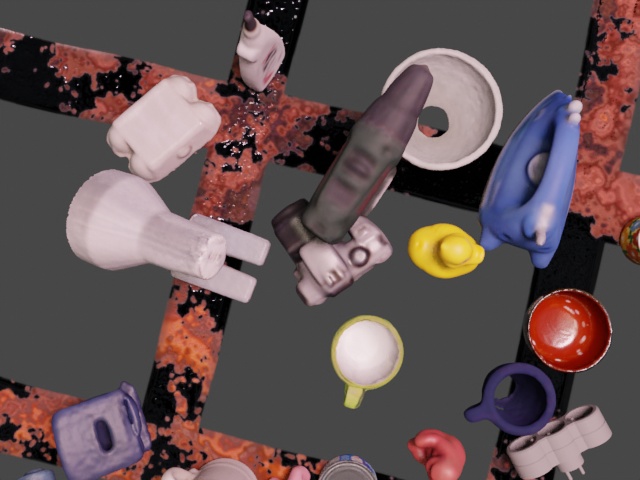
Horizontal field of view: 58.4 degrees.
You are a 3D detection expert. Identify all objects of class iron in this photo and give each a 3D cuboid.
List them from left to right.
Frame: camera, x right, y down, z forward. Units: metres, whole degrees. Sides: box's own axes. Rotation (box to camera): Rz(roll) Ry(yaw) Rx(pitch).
[{"bbox_3d":[0.301,-0.098,0.759,0.118,0.141,0.258,17,87,3],"label":"iron"}]

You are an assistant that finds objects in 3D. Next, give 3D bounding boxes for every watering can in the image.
[{"bbox_3d":[-0.130,0.356,0.715,0.173,0.194,0.101,20,87,3],"label":"watering can"}]

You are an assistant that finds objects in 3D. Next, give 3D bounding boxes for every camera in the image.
[{"bbox_3d":[0.007,0.003,0.781,0.143,0.101,0.137,-35,86,-1],"label":"camera"}]

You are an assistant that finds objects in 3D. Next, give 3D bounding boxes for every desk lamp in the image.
[{"bbox_3d":[-0.182,0.001,0.729,0.203,0.213,0.118,19,87,3],"label":"desk lamp"}]

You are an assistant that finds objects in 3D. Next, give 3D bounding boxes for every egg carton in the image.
[{"bbox_3d":[-0.220,-0.156,0.812,0.150,0.069,0.107,-42,86,-1],"label":"egg carton"}]

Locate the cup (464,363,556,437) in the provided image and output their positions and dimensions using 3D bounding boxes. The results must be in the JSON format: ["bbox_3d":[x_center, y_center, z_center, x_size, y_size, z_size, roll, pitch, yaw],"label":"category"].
[{"bbox_3d":[0.242,0.210,0.764,0.117,0.095,0.092,-21,86,0],"label":"cup"}]

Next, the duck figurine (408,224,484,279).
[{"bbox_3d":[0.174,0.014,0.783,0.104,0.086,0.077,12,87,2],"label":"duck figurine"}]

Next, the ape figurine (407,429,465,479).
[{"bbox_3d":[0.160,0.297,0.763,0.076,0.092,0.078,-3,86,2],"label":"ape figurine"}]

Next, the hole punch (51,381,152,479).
[{"bbox_3d":[-0.294,0.261,0.777,0.101,0.091,0.109,-19,86,0],"label":"hole punch"}]

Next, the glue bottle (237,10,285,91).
[{"bbox_3d":[-0.084,-0.260,0.763,0.037,0.173,0.078,27,88,4],"label":"glue bottle"}]

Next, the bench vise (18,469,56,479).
[{"bbox_3d":[-0.355,0.407,0.705,0.121,0.220,0.207,-39,86,-1],"label":"bench vise"}]

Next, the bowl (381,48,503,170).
[{"bbox_3d":[0.163,-0.174,0.801,0.167,0.075,0.167,0,86,2],"label":"bowl"}]

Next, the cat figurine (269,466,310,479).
[{"bbox_3d":[-0.024,0.377,0.749,0.067,0.118,0.128,-31,86,0],"label":"cat figurine"}]

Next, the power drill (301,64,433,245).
[{"bbox_3d":[0.059,-0.097,0.732,0.075,0.208,0.230,32,88,4],"label":"power drill"}]
